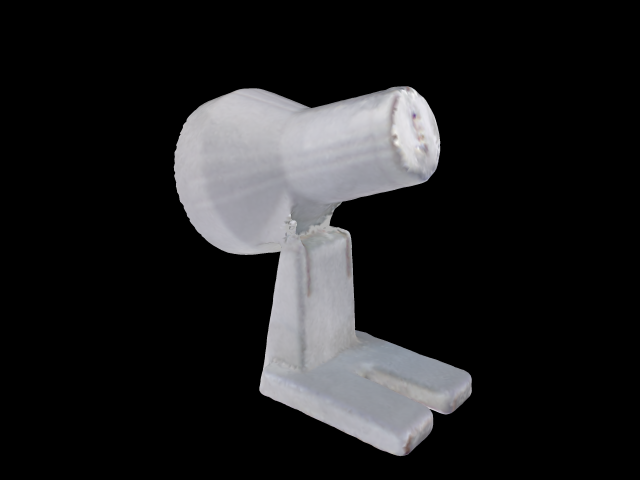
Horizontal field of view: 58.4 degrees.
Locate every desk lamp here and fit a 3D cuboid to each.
[{"bbox_3d":[0.004,0.001,0.400,0.202,0.214,0.118,13,22,36],"label":"desk lamp"}]
